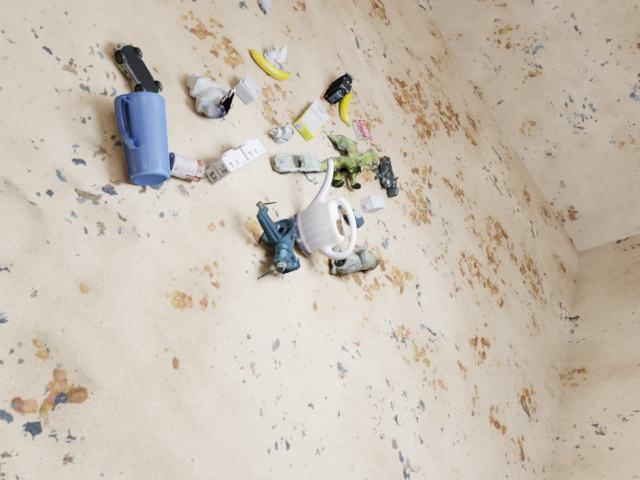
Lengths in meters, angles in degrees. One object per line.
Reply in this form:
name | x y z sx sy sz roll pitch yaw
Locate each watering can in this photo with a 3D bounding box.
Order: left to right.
watering can | 0.005 -0.089 1.777 0.103 0.223 0.352 17 55 -63

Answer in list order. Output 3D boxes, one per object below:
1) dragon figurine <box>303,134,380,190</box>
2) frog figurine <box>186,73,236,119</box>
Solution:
dragon figurine | 0.089 -0.336 2.094 0.410 0.119 0.248 7 47 -29
frog figurine | -0.372 -0.471 1.695 0.160 0.120 0.140 20 58 6
